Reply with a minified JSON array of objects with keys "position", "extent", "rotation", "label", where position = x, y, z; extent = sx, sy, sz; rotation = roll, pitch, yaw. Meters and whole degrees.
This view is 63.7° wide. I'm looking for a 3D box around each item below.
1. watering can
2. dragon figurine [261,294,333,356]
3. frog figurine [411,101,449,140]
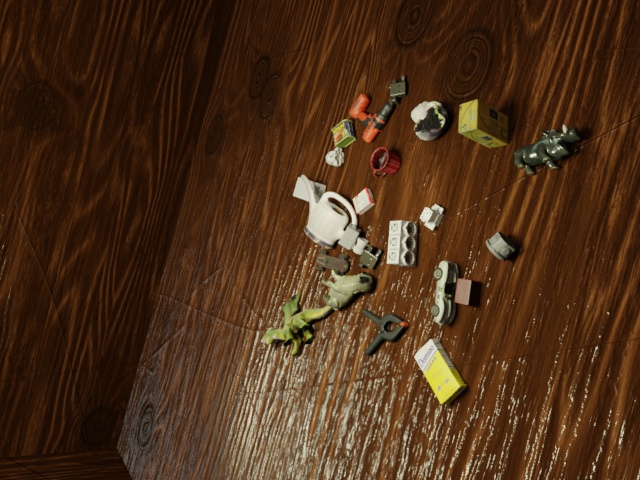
[{"position":[0.007,-0.108,2.138],"extent":[0.352,0.222,0.104],"rotation":[39,18,29],"label":"watering can"},{"position":[-0.098,0.325,2.173],"extent":[0.121,0.407,0.248],"rotation":[34,18,-38],"label":"dragon figurine"},{"position":[0.384,-0.424,1.822],"extent":[0.123,0.136,0.161],"rotation":[14,15,-1],"label":"frog figurine"}]
